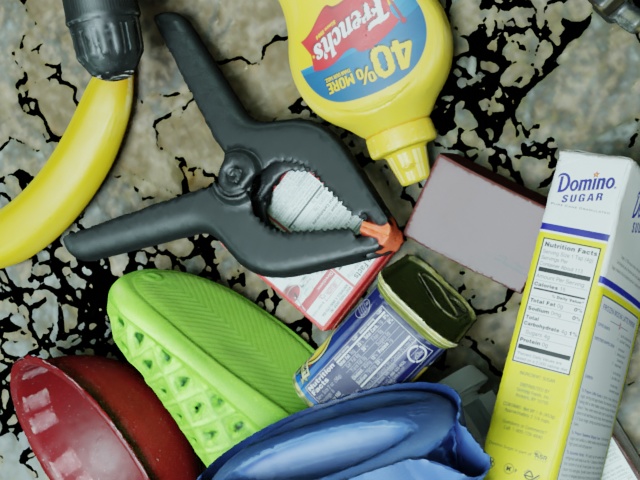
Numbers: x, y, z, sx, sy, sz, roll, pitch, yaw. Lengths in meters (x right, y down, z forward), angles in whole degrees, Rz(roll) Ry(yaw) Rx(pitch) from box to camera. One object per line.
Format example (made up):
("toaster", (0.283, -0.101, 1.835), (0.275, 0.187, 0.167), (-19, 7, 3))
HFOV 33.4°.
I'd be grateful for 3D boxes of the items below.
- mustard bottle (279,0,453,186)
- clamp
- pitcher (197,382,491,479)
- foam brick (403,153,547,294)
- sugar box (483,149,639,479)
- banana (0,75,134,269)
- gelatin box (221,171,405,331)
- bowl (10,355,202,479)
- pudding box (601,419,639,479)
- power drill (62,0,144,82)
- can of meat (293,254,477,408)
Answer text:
("mustard bottle", (0.024, -0.124, 0.623), (0.096, 0.058, 0.191), (-20, 90, 19))
("clamp", (-0.045, -0.045, 0.633), (0.210, 0.036, 0.164), (14, 88, 23))
("pitcher", (0.033, 0.203, 0.526), (0.145, 0.149, 0.243), (-19, 97, -5))
("foam brick", (0.096, -0.011, 0.616), (0.078, 0.051, 0.053), (28, 103, 12))
("sugar box", (0.137, 0.049, 0.567), (0.048, 0.093, 0.176), (9, 82, 31))
("banana", (-0.183, -0.037, 0.701), (0.198, 0.037, 0.069), (-38, 85, 16))
("gelatin box", (-0.004, 0.001, 0.657), (0.089, 0.030, 0.073), (40, 103, 10))
("bowl", (-0.124, 0.129, 0.666), (0.162, 0.055, 0.162), (32, 139, 33))
("pudding box", (0.159, 0.171, 0.621), (0.090, 0.039, 0.113), (-31, 88, 16))
("power drill", (-0.188, -0.176, 0.651), (0.188, 0.057, 0.184), (-7, 95, 35))
("can of meat", (0.037, 0.061, 0.614), (0.057, 0.102, 0.084), (43, 107, 7))
